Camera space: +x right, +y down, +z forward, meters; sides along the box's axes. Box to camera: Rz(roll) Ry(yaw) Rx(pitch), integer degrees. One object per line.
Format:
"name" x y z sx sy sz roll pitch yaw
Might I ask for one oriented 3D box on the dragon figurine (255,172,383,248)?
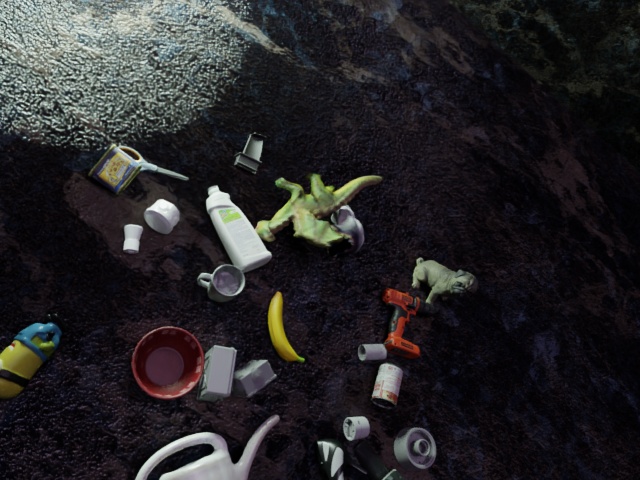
"dragon figurine" 0.004 -0.074 1.462 0.410 0.248 0.119 -9 -34 -4

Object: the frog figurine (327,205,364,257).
"frog figurine" 0.085 -0.038 1.549 0.122 0.135 0.163 -5 34 29

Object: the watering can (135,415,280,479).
"watering can" -0.214 0.519 1.097 0.349 0.227 0.102 -9 -19 -32
